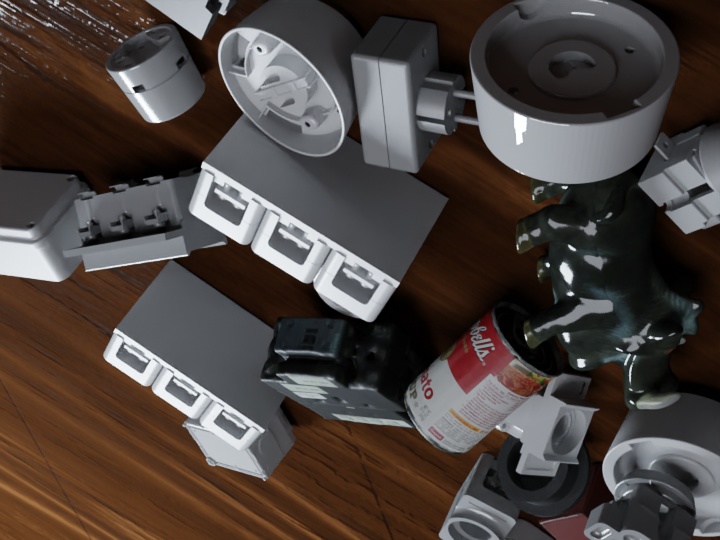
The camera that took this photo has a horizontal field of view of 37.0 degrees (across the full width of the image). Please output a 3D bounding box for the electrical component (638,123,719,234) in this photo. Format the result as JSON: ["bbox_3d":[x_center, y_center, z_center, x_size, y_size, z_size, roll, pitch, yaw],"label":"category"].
[{"bbox_3d":[0.199,-0.055,0.614,0.066,0.048,0.055,43,148,-13],"label":"electrical component"}]

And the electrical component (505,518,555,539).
[{"bbox_3d":[0.135,0.279,1.000,0.054,0.059,0.095,35,141,-4],"label":"electrical component"}]

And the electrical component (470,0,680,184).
[{"bbox_3d":[0.114,-0.094,0.583,0.108,0.108,0.060,17,145,18],"label":"electrical component"}]

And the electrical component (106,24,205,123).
[{"bbox_3d":[-0.140,-0.135,0.747,0.055,0.055,0.047,0,135,34],"label":"electrical component"}]

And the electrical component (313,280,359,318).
[{"bbox_3d":[0.000,0.000,0.802,0.055,0.047,0.055,18,139,16],"label":"electrical component"}]

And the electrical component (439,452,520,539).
[{"bbox_3d":[0.109,0.213,0.950,0.050,0.055,0.089,27,141,6],"label":"electrical component"}]

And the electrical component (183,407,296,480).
[{"bbox_3d":[-0.118,0.152,1.036,0.096,0.061,0.061,6,135,39],"label":"electrical component"}]

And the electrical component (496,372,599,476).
[{"bbox_3d":[0.137,0.111,0.810,0.042,0.081,0.064,14,-172,-40],"label":"electrical component"}]

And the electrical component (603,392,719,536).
[{"bbox_3d":[0.237,0.135,0.778,0.108,0.060,0.108,18,139,16],"label":"electrical component"}]

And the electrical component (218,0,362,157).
[{"bbox_3d":[-0.042,-0.123,0.686,0.099,0.064,0.099,18,139,16],"label":"electrical component"}]

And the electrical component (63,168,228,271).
[{"bbox_3d":[-0.170,-0.040,0.854,0.121,0.079,0.063,-7,99,38],"label":"electrical component"}]

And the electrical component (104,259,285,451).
[{"bbox_3d":[-0.134,0.076,0.938,0.150,0.089,0.061,35,141,-4],"label":"electrical component"}]

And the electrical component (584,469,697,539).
[{"bbox_3d":[0.201,0.177,0.750,0.078,0.057,0.058,34,141,-2],"label":"electrical component"}]

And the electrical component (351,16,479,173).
[{"bbox_3d":[0.042,-0.105,0.664,0.076,0.047,0.083,14,138,21],"label":"electrical component"}]

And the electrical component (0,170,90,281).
[{"bbox_3d":[-0.287,-0.041,0.925,0.113,0.078,0.057,6,138,29],"label":"electrical component"}]

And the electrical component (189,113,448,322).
[{"bbox_3d":[-0.030,-0.043,0.742,0.150,0.089,0.061,32,141,0],"label":"electrical component"}]
